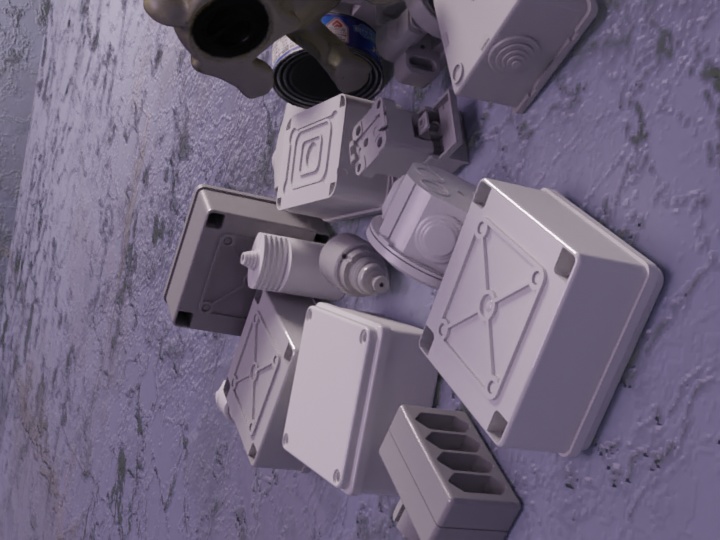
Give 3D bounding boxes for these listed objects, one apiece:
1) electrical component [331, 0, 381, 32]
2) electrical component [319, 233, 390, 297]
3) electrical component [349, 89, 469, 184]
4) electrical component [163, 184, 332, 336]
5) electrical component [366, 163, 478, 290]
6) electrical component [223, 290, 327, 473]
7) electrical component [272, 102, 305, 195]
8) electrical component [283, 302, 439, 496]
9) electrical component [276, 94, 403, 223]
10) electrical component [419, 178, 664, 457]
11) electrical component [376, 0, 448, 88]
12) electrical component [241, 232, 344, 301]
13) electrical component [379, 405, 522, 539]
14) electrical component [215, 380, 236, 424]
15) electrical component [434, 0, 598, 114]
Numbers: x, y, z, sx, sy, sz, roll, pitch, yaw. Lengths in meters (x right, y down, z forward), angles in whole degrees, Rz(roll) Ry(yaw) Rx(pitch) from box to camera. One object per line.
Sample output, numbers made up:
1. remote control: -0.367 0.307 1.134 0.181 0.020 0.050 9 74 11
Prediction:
1. electrical component: 0.001 -0.218 0.818 0.095 0.059 0.053 -36 50 55
2. electrical component: 0.000 0.000 0.766 0.078 0.040 0.040 34 112 62
3. electrical component: 0.031 -0.081 0.705 0.081 0.064 0.042 -45 44 50
4. electrical component: -0.093 -0.004 0.877 0.108 0.109 0.056 -69 26 22
5. electrical component: 0.049 -0.024 0.632 0.051 0.080 0.080 -64 30 20
6. electrical component: -0.057 0.082 0.836 0.108 0.056 0.108 -69 28 22
7. electrical component: -0.050 -0.095 0.896 0.079 0.044 0.077 151 128 -66
8. electrical component: 0.000 0.084 0.718 0.109 0.056 0.108 15 95 64
9. electrical component: -0.012 -0.080 0.800 0.113 0.057 0.078 -6 76 63
10. electrical component: 0.089 0.022 0.558 0.108 0.056 0.108 52 127 57
11. electrical component: 0.047 -0.169 0.712 0.057 0.058 0.078 145 130 -60
12. electrical component: -0.053 -0.003 0.828 0.043 0.081 0.043 -33 53 57
13. electrical component: 0.043 0.134 0.622 0.075 0.047 0.083 -67 29 25
14. electrical component: -0.103 0.120 0.944 0.061 0.035 0.035 39 116 59
15. electrical component: 0.086 -0.155 0.628 0.099 0.048 0.099 125 145 -48
